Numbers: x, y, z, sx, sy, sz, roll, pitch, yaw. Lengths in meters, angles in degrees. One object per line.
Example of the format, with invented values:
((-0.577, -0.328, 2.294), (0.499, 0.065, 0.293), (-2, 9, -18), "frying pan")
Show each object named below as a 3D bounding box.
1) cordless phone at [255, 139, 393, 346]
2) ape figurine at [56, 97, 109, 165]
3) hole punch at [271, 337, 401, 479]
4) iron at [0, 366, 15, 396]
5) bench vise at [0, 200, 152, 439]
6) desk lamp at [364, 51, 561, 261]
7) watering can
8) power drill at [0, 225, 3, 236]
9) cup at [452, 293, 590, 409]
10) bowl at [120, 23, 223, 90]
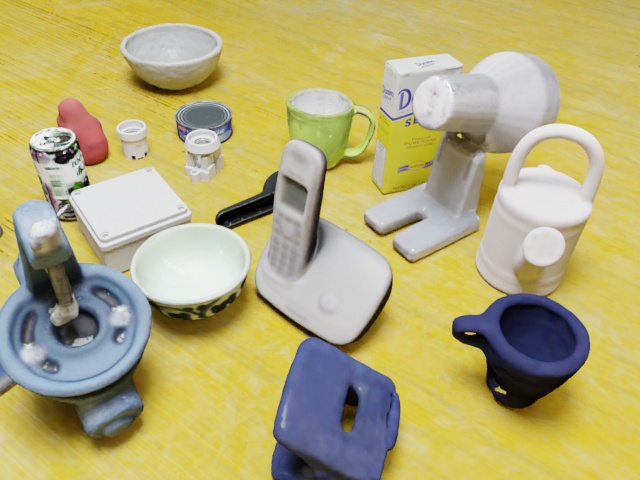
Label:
((0.005, 0.002, 0.571), (0.147, 0.185, 0.094), (29, 48, 26), "cordless phone")
((-0.334, -0.155, 0.791), (0.076, 0.092, 0.078), (31, 48, 27), "ape figurine")
((0.016, 0.147, 0.480), (0.101, 0.091, 0.109), (10, 42, 8), "hole punch")
((-0.404, 0.102, 0.462), (0.259, 0.141, 0.118), (-11, 44, -16), "iron")
((-0.232, 0.043, 0.481), (0.206, 0.220, 0.122), (28, 47, 25), "bench vise")
((0.169, -0.109, 0.685), (0.204, 0.214, 0.117), (-25, 49, -28), "desk lamp")
((0.241, -0.032, 0.619), (0.101, 0.194, 0.172), (-1, 42, -5), "watering can")
((-0.426, -0.086, 0.620), (0.228, 0.208, 0.076), (32, 49, 28), "power drill")
((0.175, 0.110, 0.530), (0.117, 0.095, 0.091), (8, 42, 5), "cup")
((-0.248, -0.304, 0.977), (0.167, 0.075, 0.167), (2, 42, -2), "bowl")
